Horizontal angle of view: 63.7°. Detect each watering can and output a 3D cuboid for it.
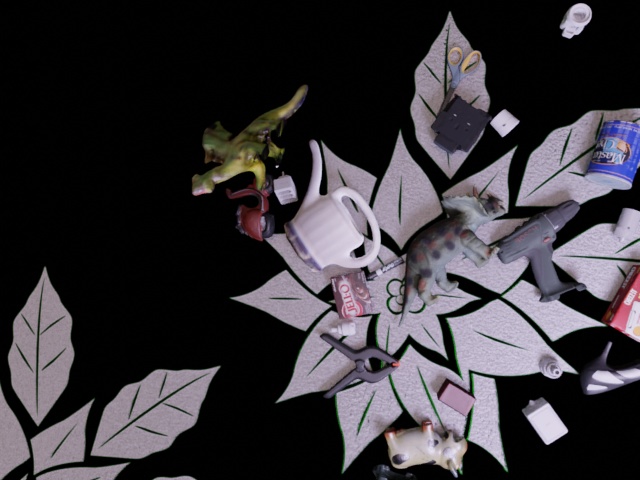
[{"bbox_3d":[0.004,-0.067,1.327,0.224,0.349,0.104,-34,-6,5],"label":"watering can"}]

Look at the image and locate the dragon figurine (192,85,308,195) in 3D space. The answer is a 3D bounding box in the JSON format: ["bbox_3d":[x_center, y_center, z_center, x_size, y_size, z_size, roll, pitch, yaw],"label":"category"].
[{"bbox_3d":[-0.208,-0.272,1.365,0.243,0.418,0.119,16,-26,20],"label":"dragon figurine"}]
